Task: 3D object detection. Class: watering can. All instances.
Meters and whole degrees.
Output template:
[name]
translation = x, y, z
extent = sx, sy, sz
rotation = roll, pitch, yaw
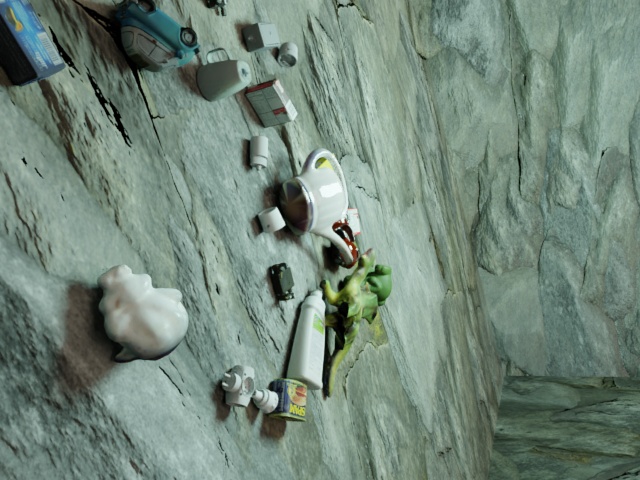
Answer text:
[watering can]
translation = 0.004, -0.070, 1.393
extent = 0.227, 0.104, 0.344
rotation = -22, 107, -44

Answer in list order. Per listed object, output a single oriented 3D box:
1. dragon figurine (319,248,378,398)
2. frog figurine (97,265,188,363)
[dragon figurine]
translation = 0.102, 0.222, 1.475
extent = 0.243, 0.122, 0.407
rotation = -4, 103, -49
[frog figurine]
translation = -0.290, 0.113, 0.849
extent = 0.139, 0.123, 0.157
rotation = -25, 117, -40
